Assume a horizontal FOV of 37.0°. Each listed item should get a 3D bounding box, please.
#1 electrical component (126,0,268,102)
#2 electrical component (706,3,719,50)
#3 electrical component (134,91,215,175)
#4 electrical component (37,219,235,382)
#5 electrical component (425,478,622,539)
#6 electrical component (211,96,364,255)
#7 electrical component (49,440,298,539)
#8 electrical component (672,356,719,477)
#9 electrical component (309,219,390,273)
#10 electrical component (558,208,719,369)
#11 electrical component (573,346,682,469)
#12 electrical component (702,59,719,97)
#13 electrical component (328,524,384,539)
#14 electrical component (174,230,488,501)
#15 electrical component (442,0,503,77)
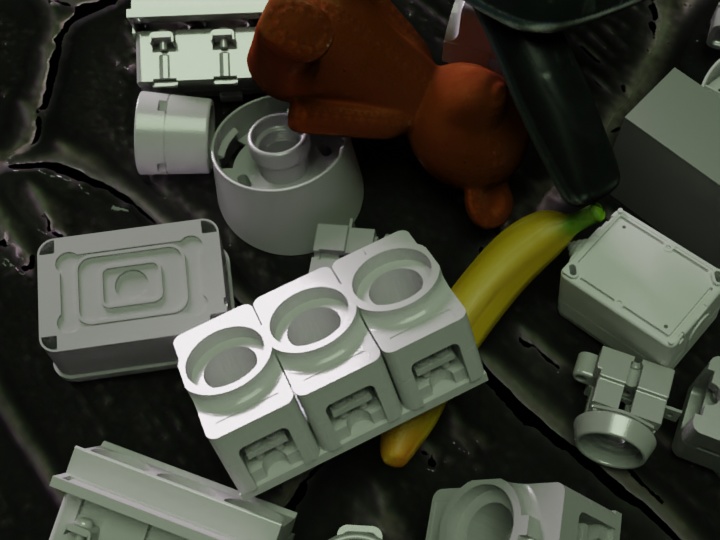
[{"bbox_3d":[-0.091,-0.152,0.737,0.121,0.078,0.063,-3,84,-1],"label":"electrical component"},{"bbox_3d":[0.290,-0.177,0.756,0.078,0.058,0.057,17,68,9],"label":"electrical component"},{"bbox_3d":[-0.123,-0.090,0.717,0.047,0.055,0.055,2,64,-3],"label":"electrical component"},{"bbox_3d":[-0.135,0.020,0.661,0.113,0.057,0.078,-8,64,-3],"label":"electrical component"},{"bbox_3d":[0.073,0.189,0.551,0.089,0.062,0.150,-15,53,44],"label":"electrical component"},{"bbox_3d":[-0.049,-0.067,0.713,0.099,0.064,0.099,-4,51,5],"label":"electrical component"},{"bbox_3d":[-0.105,0.146,0.596,0.121,0.079,0.063,18,87,9],"label":"electrical component"},{"bbox_3d":[0.234,0.095,0.624,0.089,0.055,0.050,20,66,10],"label":"electrical component"},{"bbox_3d":[0.000,0.000,0.678,0.055,0.048,0.066,4,64,10],"label":"electrical component"},{"bbox_3d":[0.167,0.014,0.665,0.096,0.061,0.062,36,70,25],"label":"electrical component"},{"bbox_3d":[0.155,0.083,0.636,0.066,0.048,0.055,19,58,9],"label":"electrical component"},{"bbox_3d":[0.274,-0.103,0.715,0.099,0.064,0.099,0,64,0],"label":"electrical component"},{"bbox_3d":[-0.002,0.176,0.585,0.058,0.057,0.078,3,64,2],"label":"electrical component"},{"bbox_3d":[-0.019,0.047,0.600,0.150,0.061,0.089,-26,39,-6],"label":"electrical component"},{"bbox_3d":[0.109,-0.202,0.750,0.062,0.089,0.150,17,65,8],"label":"electrical component"}]
